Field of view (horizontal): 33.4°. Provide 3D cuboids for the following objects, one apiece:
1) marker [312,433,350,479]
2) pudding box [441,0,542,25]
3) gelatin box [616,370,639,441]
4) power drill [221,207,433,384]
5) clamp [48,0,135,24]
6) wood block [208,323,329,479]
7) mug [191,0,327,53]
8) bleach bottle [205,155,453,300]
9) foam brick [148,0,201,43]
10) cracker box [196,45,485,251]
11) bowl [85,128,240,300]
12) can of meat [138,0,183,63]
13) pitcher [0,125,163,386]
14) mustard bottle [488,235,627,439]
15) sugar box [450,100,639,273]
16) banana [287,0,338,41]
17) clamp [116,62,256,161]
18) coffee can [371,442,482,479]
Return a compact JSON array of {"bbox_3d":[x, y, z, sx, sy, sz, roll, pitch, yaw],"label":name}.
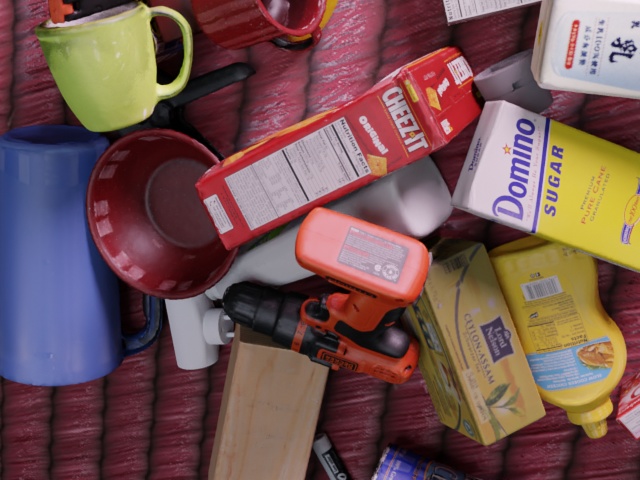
[{"bbox_3d":[0.025,0.254,1.098,0.020,0.020,0.121,-24,99,25],"label":"marker"},{"bbox_3d":[0.149,-0.233,0.875,0.114,0.039,0.090,-8,107,24],"label":"pudding box"},{"bbox_3d":[0.301,0.125,0.925,0.030,0.073,0.089,47,116,-1],"label":"gelatin box"},{"bbox_3d":[0.008,0.047,0.897,0.184,0.057,0.188,18,152,2],"label":"power drill"},{"bbox_3d":[-0.175,-0.254,0.907,0.165,0.209,0.036,26,141,17],"label":"clamp"},{"bbox_3d":[-0.052,0.175,1.047,0.090,0.091,0.206,9,112,-7],"label":"wood block"},{"bbox_3d":[-0.047,-0.201,0.902,0.082,0.093,0.117,-8,142,42],"label":"mug"},{"bbox_3d":[-0.007,0.001,0.990,0.251,0.102,0.068,-23,97,33],"label":"bleach bottle"},{"bbox_3d":[-0.110,-0.211,0.953,0.053,0.078,0.051,-12,102,23],"label":"foam brick"},{"bbox_3d":[0.020,-0.082,0.903,0.214,0.164,0.072,-25,97,26],"label":"cracker box"},{"bbox_3d":[-0.136,-0.028,0.999,0.162,0.055,0.162,6,106,19],"label":"bowl"},{"bbox_3d":[-0.172,-0.206,0.973,0.058,0.083,0.102,-27,97,25],"label":"can of meat"},{"bbox_3d":[-0.252,0.013,1.064,0.145,0.149,0.243,15,110,33],"label":"pitcher"},{"bbox_3d":[0.219,0.089,0.950,0.096,0.058,0.191,-17,102,21],"label":"mustard bottle"},{"bbox_3d":[0.204,-0.042,0.870,0.176,0.048,0.093,18,92,-14],"label":"sugar box"},{"bbox_3d":[-0.003,-0.264,0.923,0.070,0.037,0.198,11,111,41],"label":"banana"},{"bbox_3d":[-0.140,-0.113,1.021,0.172,0.039,0.120,6,105,20],"label":"clamp"},{"bbox_3d":[0.115,0.268,1.025,0.140,0.102,0.103,20,114,12],"label":"coffee can"}]
